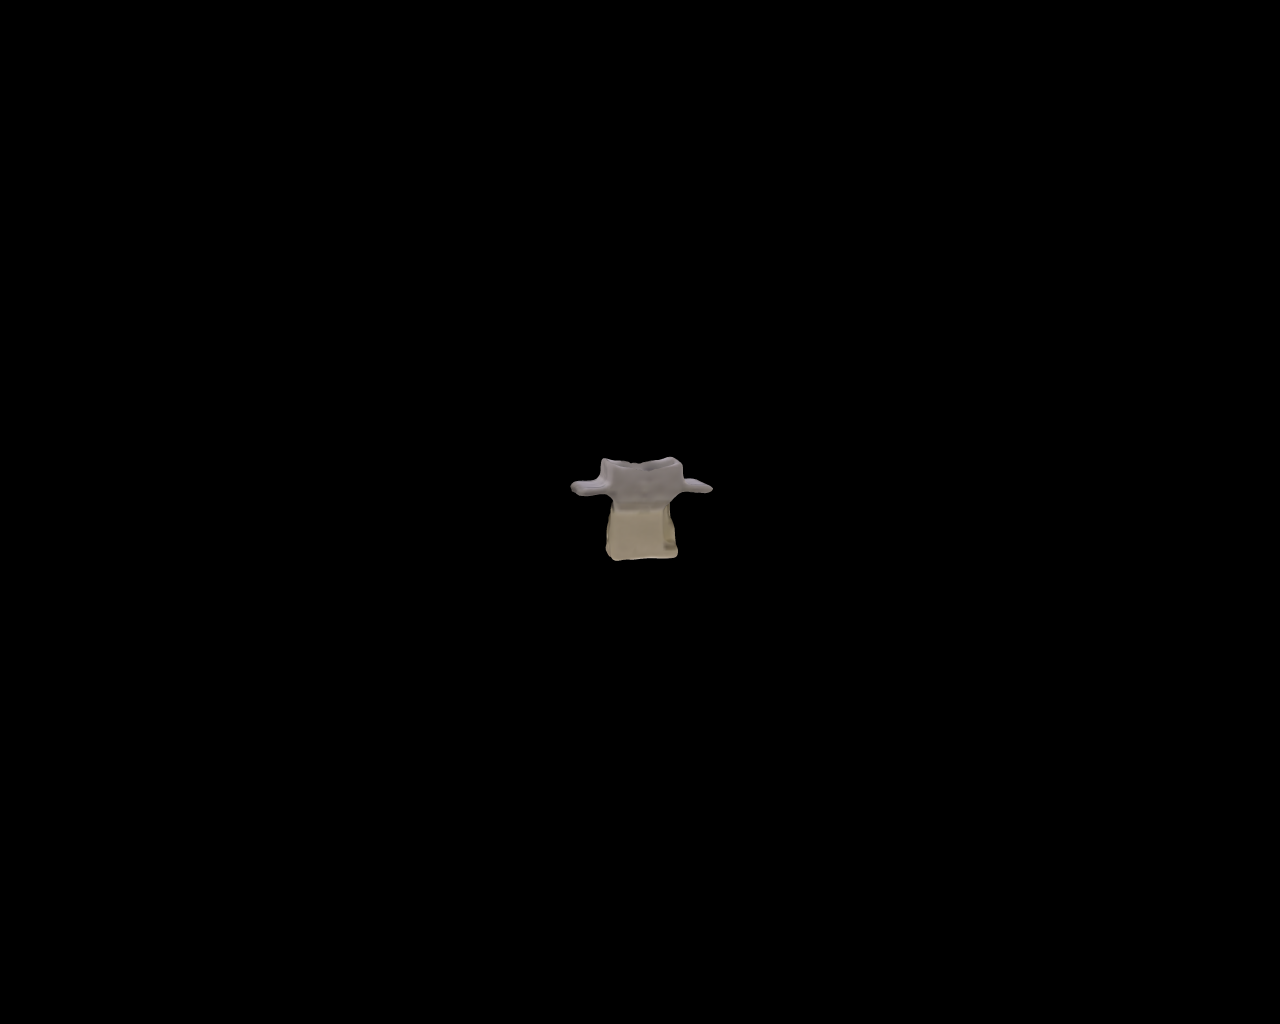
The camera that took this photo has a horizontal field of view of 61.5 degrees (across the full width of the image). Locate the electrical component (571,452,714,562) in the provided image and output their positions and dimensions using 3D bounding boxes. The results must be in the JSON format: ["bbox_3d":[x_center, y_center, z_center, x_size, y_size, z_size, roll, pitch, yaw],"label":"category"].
[{"bbox_3d":[0.001,-0.003,0.650,0.081,0.063,0.042,-1,8,-9],"label":"electrical component"}]
